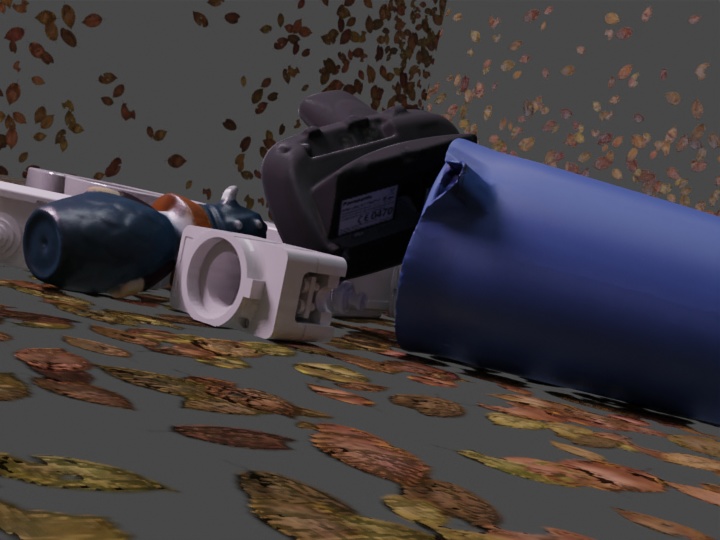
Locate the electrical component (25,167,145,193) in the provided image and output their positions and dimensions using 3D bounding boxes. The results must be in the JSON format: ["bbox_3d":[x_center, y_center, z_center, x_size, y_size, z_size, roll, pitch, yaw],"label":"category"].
[{"bbox_3d":[-0.237,-0.049,0.917,0.095,0.059,0.054,9,4,-43],"label":"electrical component"}]

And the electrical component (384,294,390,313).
[{"bbox_3d":[0.058,-0.014,0.951,0.109,0.108,0.056,9,7,-42],"label":"electrical component"}]

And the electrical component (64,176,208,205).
[{"bbox_3d":[-0.168,-0.029,0.792,0.108,0.060,0.108,12,3,-1],"label":"electrical component"}]

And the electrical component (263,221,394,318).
[{"bbox_3d":[-0.044,-0.002,0.817,0.109,0.056,0.109,13,3,28],"label":"electrical component"}]

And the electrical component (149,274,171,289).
[{"bbox_3d":[-0.125,-0.008,0.719,0.055,0.048,0.066,2,6,-23],"label":"electrical component"}]

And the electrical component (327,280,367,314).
[{"bbox_3d":[-0.033,0.013,0.720,0.078,0.040,0.040,13,3,21],"label":"electrical component"}]

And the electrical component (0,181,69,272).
[{"bbox_3d":[-0.218,-0.028,0.685,0.100,0.048,0.099,12,3,-3],"label":"electrical component"}]

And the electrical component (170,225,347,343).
[{"bbox_3d":[-0.062,0.007,0.607,0.089,0.050,0.056,14,4,42],"label":"electrical component"}]

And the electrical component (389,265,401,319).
[{"bbox_3d":[0.072,-0.002,0.873,0.048,0.099,0.100,-3,-8,42],"label":"electrical component"}]
